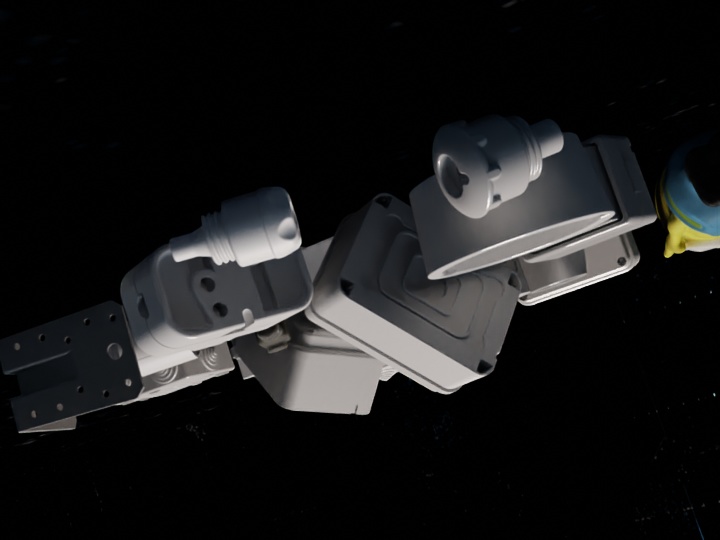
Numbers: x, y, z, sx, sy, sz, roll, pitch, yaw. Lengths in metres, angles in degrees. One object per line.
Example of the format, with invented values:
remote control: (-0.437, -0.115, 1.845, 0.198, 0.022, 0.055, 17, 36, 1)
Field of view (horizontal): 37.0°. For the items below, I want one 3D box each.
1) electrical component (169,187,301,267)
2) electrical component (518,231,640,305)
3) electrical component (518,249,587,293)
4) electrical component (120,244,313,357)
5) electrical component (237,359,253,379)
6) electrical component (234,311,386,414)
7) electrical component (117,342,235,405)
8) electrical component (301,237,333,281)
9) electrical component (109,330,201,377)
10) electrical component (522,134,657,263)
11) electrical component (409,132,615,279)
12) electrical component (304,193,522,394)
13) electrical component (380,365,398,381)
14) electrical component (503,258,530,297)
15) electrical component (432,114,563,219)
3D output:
electrical component: (-0.061, -0.018, 0.520, 0.061, 0.035, 0.035, -16, 173, 1)
electrical component: (0.188, -0.021, 0.978, 0.113, 0.078, 0.057, -21, 176, 23)
electrical component: (0.146, -0.032, 0.781, 0.079, 0.077, 0.044, -24, 171, 40)
electrical component: (-0.084, 0.012, 0.615, 0.095, 0.053, 0.059, -14, 172, -35)
electrical component: (-0.033, 0.059, 1.099, 0.186, 0.060, 0.105, -25, 171, 42)
electrical component: (-0.038, 0.055, 0.798, 0.078, 0.057, 0.113, 8, -164, -29)
electrical component: (-0.173, 0.084, 0.972, 0.100, 0.048, 0.100, -21, 173, 21)
electrical component: (0.001, 0.004, 0.746, 0.096, 0.061, 0.062, -22, 173, 25)
electrical component: (-0.166, 0.058, 0.807, 0.081, 0.043, 0.043, -19, 173, 4)
electrical component: (0.137, -0.045, 0.717, 0.096, 0.061, 0.061, -23, 172, 32)
electrical component: (0.079, -0.041, 0.596, 0.108, 0.060, 0.108, -18, 173, -2)
electrical component: (0.031, 0.016, 0.657, 0.113, 0.078, 0.057, 31, 152, -14)
electrical component: (0.015, 0.076, 1.207, 0.100, 0.099, 0.048, -20, 160, 13)
electrical component: (0.076, -0.004, 0.809, 0.057, 0.078, 0.113, -27, 170, 32)
electrical component: (0.070, -0.056, 0.526, 0.062, 0.048, 0.048, -23, 175, -20)
